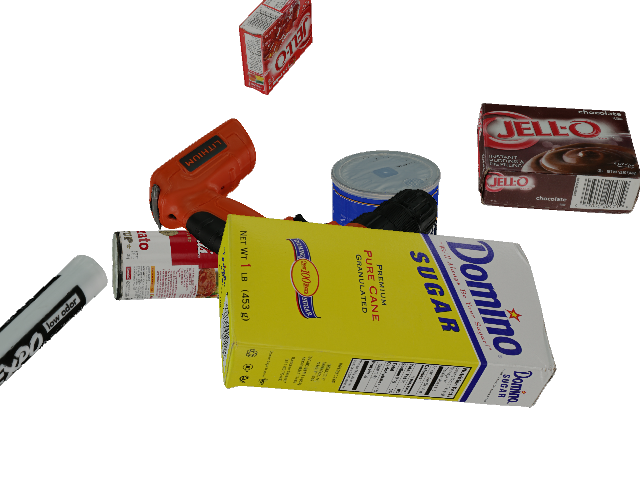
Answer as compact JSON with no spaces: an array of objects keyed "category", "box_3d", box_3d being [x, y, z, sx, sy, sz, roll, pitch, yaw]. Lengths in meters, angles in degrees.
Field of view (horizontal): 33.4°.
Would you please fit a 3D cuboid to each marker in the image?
[{"category":"marker","box_3d":[-0.133,0.049,0.441,0.020,0.020,0.121,0,36,39]}]

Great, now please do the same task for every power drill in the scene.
[{"category":"power drill","box_3d":[-0.026,-0.019,0.831,0.188,0.057,0.184,36,56,26]}]

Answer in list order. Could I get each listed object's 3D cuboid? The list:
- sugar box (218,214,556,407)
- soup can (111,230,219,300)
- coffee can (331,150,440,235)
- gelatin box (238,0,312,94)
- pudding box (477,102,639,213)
[{"category":"sugar box","box_3d":[0.034,0.038,0.587,0.176,0.093,0.048,3,-42,-11]},{"category":"soup can","box_3d":[-0.148,0.024,1.034,0.102,0.068,0.069,-1,0,-16]},{"category":"coffee can","box_3d":[0.062,-0.003,1.031,0.103,0.140,0.103,0,27,0]},{"category":"gelatin box","box_3d":[-0.040,-0.193,1.003,0.030,0.089,0.073,24,-35,19]},{"category":"pudding box","box_3d":[0.175,-0.062,0.796,0.113,0.039,0.090,5,40,2]}]
